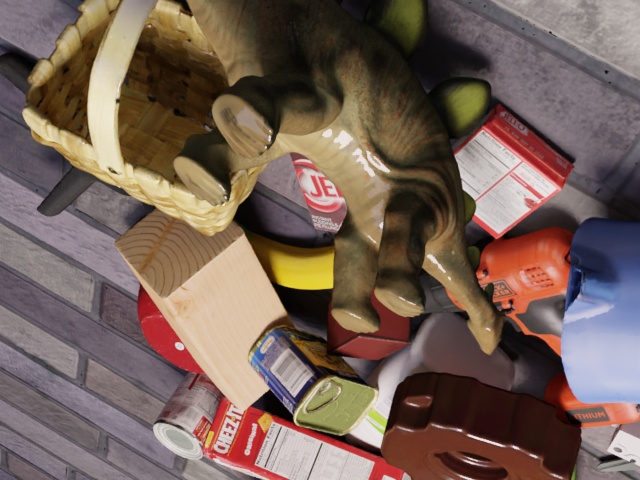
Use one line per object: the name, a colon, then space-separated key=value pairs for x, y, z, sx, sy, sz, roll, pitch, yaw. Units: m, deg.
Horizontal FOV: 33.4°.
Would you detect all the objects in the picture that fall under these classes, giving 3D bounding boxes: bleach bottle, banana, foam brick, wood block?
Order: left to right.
wood block: x=-0.095 y=0.058 z=0.986 sx=0.090 sy=0.090 sz=0.206 roll=42 pitch=165 yaw=37
banana: x=-0.002 y=0.014 z=0.957 sx=0.198 sy=0.037 sz=0.069 roll=0 pitch=134 yaw=38
foam brick: x=0.044 y=0.073 z=0.956 sx=0.053 sy=0.051 sz=0.078 roll=9 pitch=160 yaw=-19
bleach bottle: x=0.081 y=0.153 z=1.036 sx=0.102 sy=0.068 sz=0.251 roll=38 pitch=147 yaw=-6

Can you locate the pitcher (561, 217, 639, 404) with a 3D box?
pitcher: x=0.296 y=0.054 z=0.711 sx=0.243 sy=0.149 sz=0.145 roll=1 pitch=119 yaw=32

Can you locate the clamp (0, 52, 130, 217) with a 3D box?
clamp: x=-0.204 y=-0.079 z=0.974 sx=0.210 sy=0.036 sz=0.164 roll=15 pitch=126 yaw=29

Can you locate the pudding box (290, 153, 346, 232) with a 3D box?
pudding box: x=0.037 y=-0.044 z=0.856 sx=0.114 sy=0.039 sz=0.090 roll=9 pitch=138 yaw=30

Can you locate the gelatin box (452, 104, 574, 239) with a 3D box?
gelatin box: x=0.131 y=-0.050 z=0.786 sx=0.073 sy=0.030 sz=0.089 roll=38 pitch=145 yaw=-4

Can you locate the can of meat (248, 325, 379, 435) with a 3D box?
can of meat: x=-0.007 y=0.128 z=0.988 sx=0.084 sy=0.057 sz=0.102 roll=44 pitch=-169 yaw=36

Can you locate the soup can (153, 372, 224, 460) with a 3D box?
soup can: x=-0.135 y=0.189 z=1.211 sx=0.068 sy=0.102 sz=0.068 roll=21 pitch=143 yaw=16

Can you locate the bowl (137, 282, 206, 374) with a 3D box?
bowl: x=-0.138 y=0.093 z=1.141 sx=0.162 sy=0.055 sz=0.162 roll=21 pitch=143 yaw=17

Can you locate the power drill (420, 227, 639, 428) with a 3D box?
power drill: x=0.172 y=0.077 z=0.878 sx=0.187 sy=0.057 sz=0.185 roll=46 pitch=146 yaw=-19

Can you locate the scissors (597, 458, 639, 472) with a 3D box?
scissors: x=0.312 y=0.173 z=0.918 sx=0.202 sy=0.016 sz=0.096 roll=-7 pitch=126 yaw=43

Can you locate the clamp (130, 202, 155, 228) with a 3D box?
clamp: x=-0.129 y=-0.014 z=1.022 sx=0.120 sy=0.039 sz=0.172 roll=26 pitch=144 yaw=1

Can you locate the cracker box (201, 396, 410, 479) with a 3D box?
cracker box: x=-0.003 y=0.251 z=1.161 sx=0.214 sy=0.072 sz=0.164 roll=18 pitch=166 yaw=20
